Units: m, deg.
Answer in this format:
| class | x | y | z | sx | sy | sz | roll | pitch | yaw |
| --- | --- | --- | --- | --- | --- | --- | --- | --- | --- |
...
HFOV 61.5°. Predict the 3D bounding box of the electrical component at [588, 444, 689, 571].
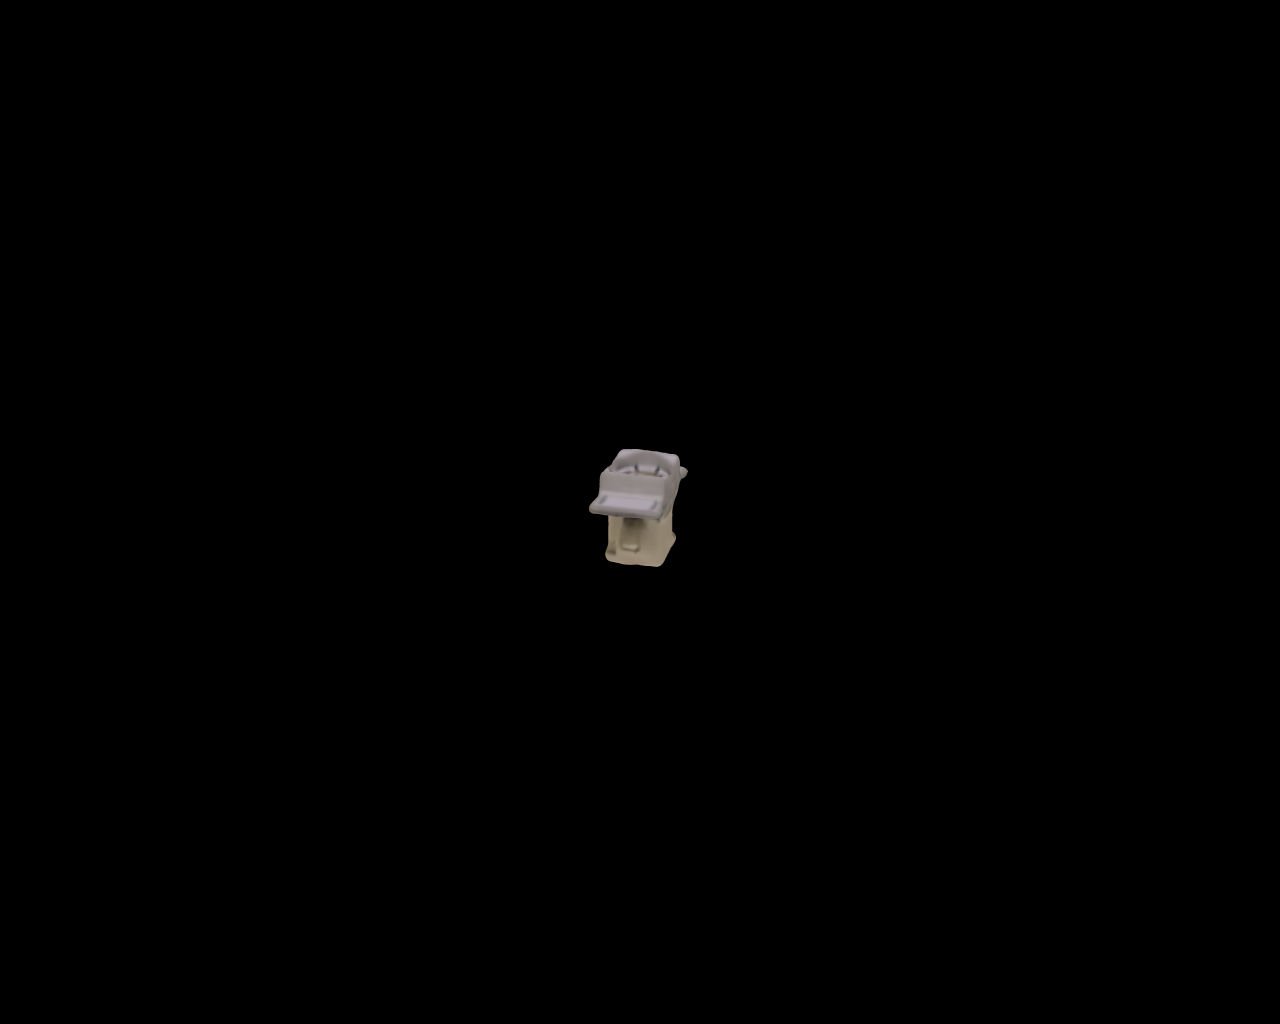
| class | x | y | z | sx | sy | sz | roll | pitch | yaw |
| --- | --- | --- | --- | --- | --- | --- | --- | --- | --- |
| electrical component | 0.001 | -0.003 | 0.650 | 0.042 | 0.063 | 0.081 | 6 | 23 | 14 |
